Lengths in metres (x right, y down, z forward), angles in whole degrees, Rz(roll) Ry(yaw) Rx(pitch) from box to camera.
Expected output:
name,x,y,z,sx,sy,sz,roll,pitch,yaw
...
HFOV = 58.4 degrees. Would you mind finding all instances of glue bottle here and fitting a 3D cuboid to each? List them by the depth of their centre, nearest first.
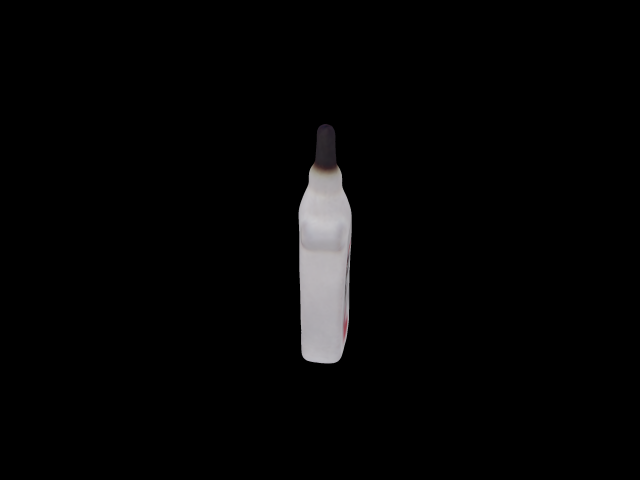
name,x,y,z,sx,sy,sz,roll,pitch,yaw
glue bottle,0.004,0.001,0.400,0.037,0.173,0.078,2,36,3
